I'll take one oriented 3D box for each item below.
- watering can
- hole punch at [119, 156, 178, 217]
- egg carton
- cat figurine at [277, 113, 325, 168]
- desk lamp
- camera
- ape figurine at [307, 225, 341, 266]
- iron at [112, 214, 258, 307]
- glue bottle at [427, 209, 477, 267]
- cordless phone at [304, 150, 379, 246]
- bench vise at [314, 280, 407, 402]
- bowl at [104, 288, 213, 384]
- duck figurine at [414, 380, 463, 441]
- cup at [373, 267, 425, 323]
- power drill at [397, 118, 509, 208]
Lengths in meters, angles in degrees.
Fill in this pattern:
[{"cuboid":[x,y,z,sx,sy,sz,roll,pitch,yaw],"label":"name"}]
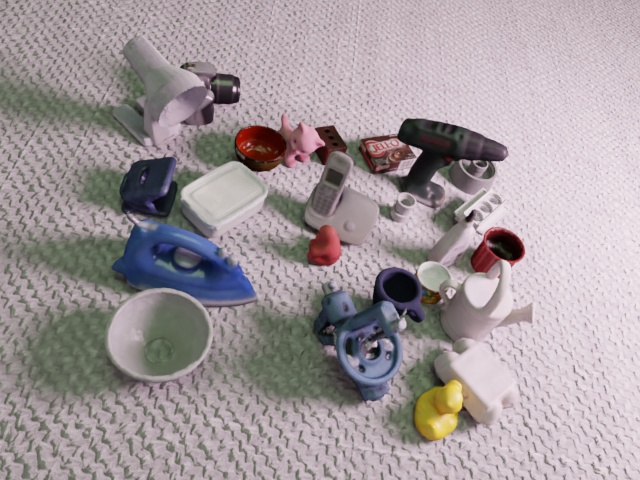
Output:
[{"cuboid":[0.313,0.112,1.067,0.173,0.194,0.101,5,53,-12],"label":"watering can"},{"cuboid":[-0.334,-0.109,1.115,0.101,0.091,0.108,10,52,-8],"label":"hole punch"},{"cuboid":[0.279,0.253,1.030,0.107,0.069,0.150,-28,66,-31],"label":"egg carton"},{"cuboid":[-0.050,-0.228,1.270,0.067,0.118,0.127,-27,65,-31],"label":"cat figurine"},{"cuboid":[-0.336,-0.294,1.176,0.203,0.213,0.118,41,54,16],"label":"desk lamp"},{"cuboid":[-0.251,-0.346,1.312,0.137,0.101,0.143,-1,54,-16],"label":"camera"},{"cuboid":[0.010,0.004,1.128,0.076,0.092,0.078,42,54,17],"label":"ape figurine"},{"cuboid":[-0.225,0.032,1.007,0.258,0.141,0.118,17,51,-3],"label":"iron"},{"cuboid":[0.279,-0.005,1.160,0.078,0.173,0.037,-17,60,-26],"label":"glue bottle"},{"cuboid":[0.055,-0.086,1.149,0.147,0.185,0.094,23,51,2],"label":"cordless phone"},{"cuboid":[0.060,0.148,0.951,0.207,0.219,0.122,41,54,16],"label":"bench vise"},{"cuboid":[-0.261,0.166,0.938,0.167,0.074,0.167,8,52,-10],"label":"bowl"},{"cuboid":[0.210,0.285,0.976,0.077,0.086,0.105,33,52,10],"label":"duck figurine"},{"cuboid":[0.144,0.121,1.075,0.092,0.095,0.117,-27,65,-31],"label":"cup"},{"cuboid":[0.267,-0.171,1.259,0.229,0.208,0.076,24,51,3],"label":"power drill"}]
